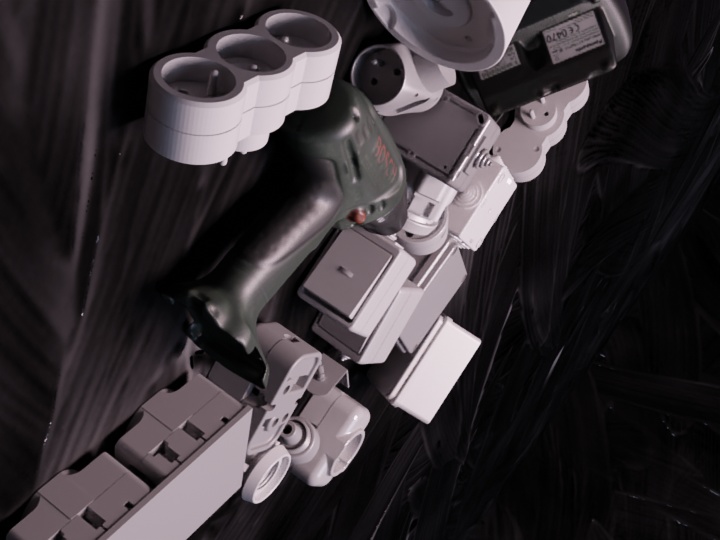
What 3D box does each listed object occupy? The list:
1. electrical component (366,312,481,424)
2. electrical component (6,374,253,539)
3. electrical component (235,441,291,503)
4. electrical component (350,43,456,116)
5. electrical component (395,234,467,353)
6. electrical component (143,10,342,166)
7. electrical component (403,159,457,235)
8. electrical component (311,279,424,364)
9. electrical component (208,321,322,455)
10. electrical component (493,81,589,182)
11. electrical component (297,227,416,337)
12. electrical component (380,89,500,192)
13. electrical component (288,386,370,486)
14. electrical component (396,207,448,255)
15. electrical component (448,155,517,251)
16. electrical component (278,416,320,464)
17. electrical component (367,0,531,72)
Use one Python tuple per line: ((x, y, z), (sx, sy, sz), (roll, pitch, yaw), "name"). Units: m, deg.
((0.067, 0.097, 1.165), (0.108, 0.056, 0.109), (-57, -165, 0), "electrical component")
((-0.166, 0.170, 0.783), (0.186, 0.060, 0.105), (-41, 155, -39), "electrical component")
((-0.099, 0.168, 0.947), (0.078, 0.057, 0.058), (-60, 161, 9), "electrical component")
((0.044, -0.145, 0.784), (0.079, 0.043, 0.077), (-18, 176, 25), "electrical component")
((0.051, 0.017, 1.071), (0.108, 0.056, 0.108), (-54, 161, -8), "electrical component")
((-0.068, -0.093, 0.618), (0.138, 0.052, 0.073), (-38, 153, -44), "electrical component")
((0.050, -0.067, 0.928), (0.057, 0.058, 0.078), (-62, -167, 21), "electrical component")
((0.002, 0.042, 0.982), (0.096, 0.062, 0.061), (-61, 156, 11), "electrical component")
((-0.082, 0.091, 0.863), (0.095, 0.059, 0.054), (-61, 161, 11), "electrical component")
((0.188, -0.162, 1.127), (0.138, 0.052, 0.074), (-57, 161, -1), "electrical component")
((0.000, 0.000, 0.915), (0.096, 0.062, 0.061), (-57, 161, 0), "electrical component")
((0.066, -0.106, 0.856), (0.061, 0.096, 0.061), (-58, 163, 5), "electrical component")
((-0.035, 0.172, 1.102), (0.095, 0.059, 0.054), (-56, 161, -2), "electrical component")
((0.055, -0.044, 0.993), (0.055, 0.055, 0.047), (-54, 164, -9), "electrical component")
((0.113, -0.071, 1.096), (0.099, 0.048, 0.100), (-58, 161, 2), "electrical component")
((-0.064, 0.162, 1.043), (0.043, 0.043, 0.062), (-52, 158, -13), "electrical component")
((0.062, -0.190, 0.706), (0.060, 0.108, 0.108), (-57, 162, -19), "electrical component")
